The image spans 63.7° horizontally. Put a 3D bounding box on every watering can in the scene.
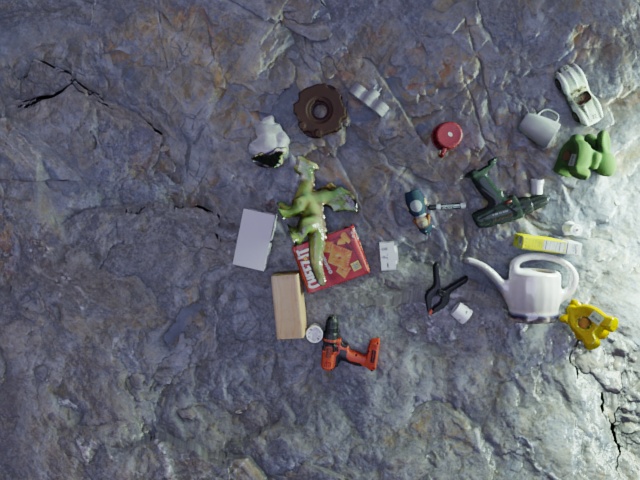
[{"bbox_3d":[0.625,0.151,1.608,0.347,0.104,0.223,1,94,4],"label":"watering can"}]

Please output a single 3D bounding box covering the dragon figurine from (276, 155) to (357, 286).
[{"bbox_3d":[0.005,-0.082,1.632,0.243,0.121,0.414,-28,77,-4],"label":"dragon figurine"}]

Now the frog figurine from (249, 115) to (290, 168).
[{"bbox_3d":[-0.169,-0.318,1.675,0.136,0.121,0.163,-24,56,15],"label":"frog figurine"}]
